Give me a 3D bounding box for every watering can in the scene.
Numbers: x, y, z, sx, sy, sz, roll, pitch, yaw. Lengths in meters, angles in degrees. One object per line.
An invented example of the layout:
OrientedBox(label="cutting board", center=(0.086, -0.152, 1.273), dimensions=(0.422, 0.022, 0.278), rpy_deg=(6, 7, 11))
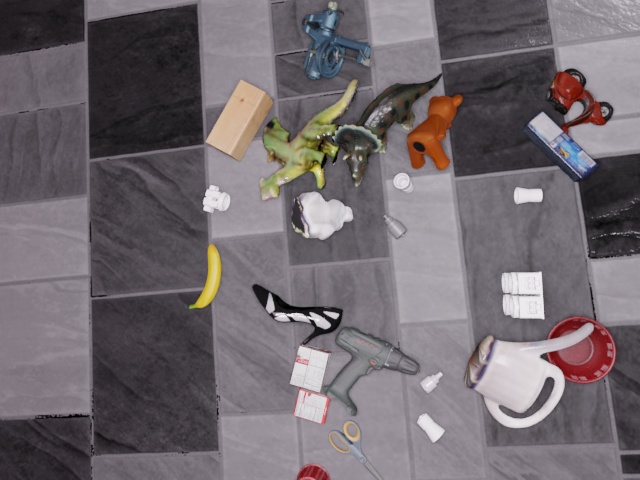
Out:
OrientedBox(label="watering can", center=(0.493, 0.305, 1.261), dimensions=(0.225, 0.105, 0.342), rpy_deg=(25, 111, 12))

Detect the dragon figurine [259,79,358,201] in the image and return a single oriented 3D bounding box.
OrientedBox(label="dragon figurine", center=(-0.060, -0.290, 1.467), dimensions=(0.244, 0.121, 0.413), rpy_deg=(19, 82, 19))

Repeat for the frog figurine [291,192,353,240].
OrientedBox(label="frog figurine", center=(0.004, -0.072, 1.437), dimensions=(0.160, 0.120, 0.139), rpy_deg=(-14, 70, -28))
